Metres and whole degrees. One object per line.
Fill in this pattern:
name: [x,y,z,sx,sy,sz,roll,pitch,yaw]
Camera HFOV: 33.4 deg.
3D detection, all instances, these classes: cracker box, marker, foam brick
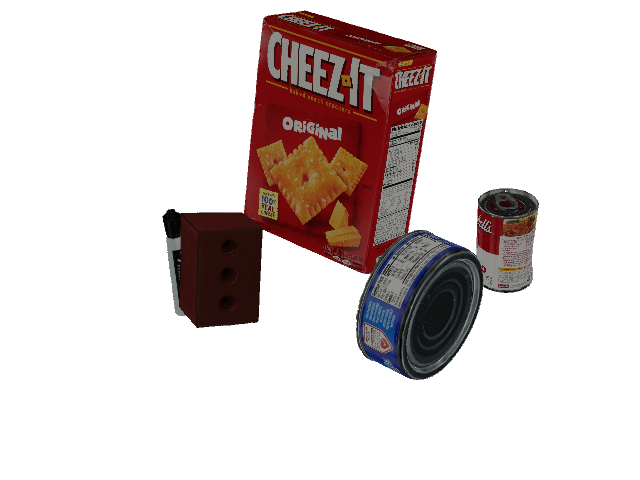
cracker box: [0.012,-0.095,1.022,0.164,0.214,0.071,24,30,34]
marker: [-0.150,0.023,1.117,0.020,0.121,0.020,-3,28,1]
foam brick: [-0.078,0.021,0.823,0.052,0.078,0.051,-4,15,-22]

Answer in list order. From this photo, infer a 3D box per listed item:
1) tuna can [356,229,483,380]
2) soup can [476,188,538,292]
tuna can: [0.061,0.039,0.638,0.034,0.086,0.085,24,15,35]
soup can: [0.213,0.000,1.226,0.068,0.102,0.068,-2,30,1]
